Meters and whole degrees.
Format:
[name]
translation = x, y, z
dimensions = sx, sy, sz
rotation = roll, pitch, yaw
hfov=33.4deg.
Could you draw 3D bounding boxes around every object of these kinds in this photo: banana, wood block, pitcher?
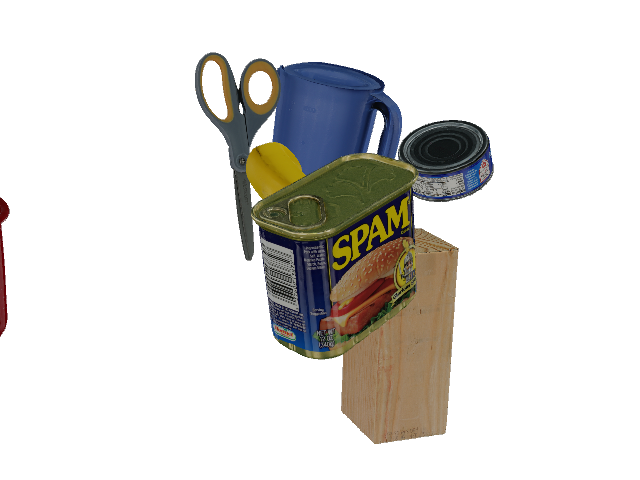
[banana]
translation = -0.029, -0.046, 0.830
dimensions = 0.069, 0.037, 0.198
rotation = 43, 5, -20
[wood block]
translation = 0.082, 0.099, 1.138
dimensions = 0.090, 0.206, 0.091
rotation = -4, 16, -21
[pitcher]
translation = 0.004, -0.098, 1.360
dimensions = 0.144, 0.243, 0.149
rotation = 4, 21, -15

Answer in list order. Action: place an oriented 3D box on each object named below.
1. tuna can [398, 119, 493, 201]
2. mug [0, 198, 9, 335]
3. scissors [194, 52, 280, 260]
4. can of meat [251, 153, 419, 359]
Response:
[tuna can]
translation = 0.115, -0.075, 0.985
dimensions = 0.086, 0.034, 0.086
rotation = -10, 38, 8
[mug]
translation = -0.240, 0.024, 0.636
dimensions = 0.093, 0.081, 0.117
rotation = 17, 27, 29
[scissors]
translation = -0.064, -0.091, 1.047
dimensions = 0.096, 0.202, 0.016
rotation = -23, 10, -24
[can of meat]
translation = 0.012, 0.008, 0.617
dimensions = 0.058, 0.084, 0.101
rotation = 19, 37, 37
